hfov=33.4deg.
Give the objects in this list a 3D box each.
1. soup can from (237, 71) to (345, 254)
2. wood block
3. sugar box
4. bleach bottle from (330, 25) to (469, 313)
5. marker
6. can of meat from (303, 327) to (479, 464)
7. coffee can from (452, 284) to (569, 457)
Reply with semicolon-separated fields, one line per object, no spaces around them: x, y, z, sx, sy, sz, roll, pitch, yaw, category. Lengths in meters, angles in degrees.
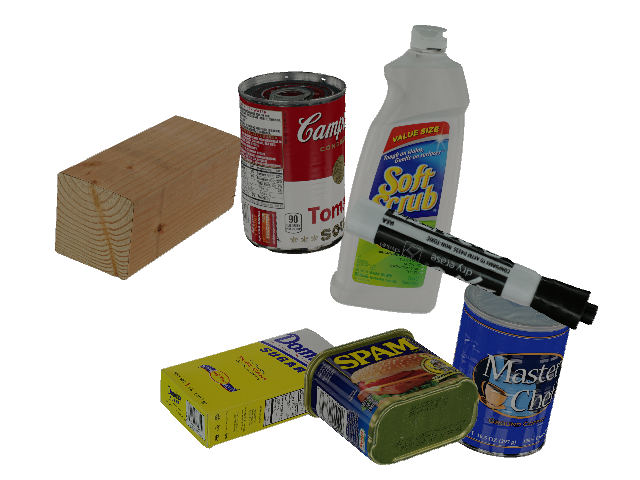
-0.018;-0.050;0.686;0.068;0.102;0.068;0;24;0;soup can
-0.175;-0.051;1.112;0.090;0.091;0.205;21;29;19;wood block
-0.058;0.141;1.049;0.175;0.048;0.093;-16;32;-33;sugar box
0.072;-0.064;0.945;0.102;0.251;0.068;7;19;3;bleach bottle
0.070;0.011;0.494;0.121;0.020;0.020;23;5;13;marker
0.052;0.114;0.778;0.101;0.057;0.084;-12;27;-31;can of meat
0.178;0.120;1.020;0.103;0.140;0.103;6;22;-3;coffee can
